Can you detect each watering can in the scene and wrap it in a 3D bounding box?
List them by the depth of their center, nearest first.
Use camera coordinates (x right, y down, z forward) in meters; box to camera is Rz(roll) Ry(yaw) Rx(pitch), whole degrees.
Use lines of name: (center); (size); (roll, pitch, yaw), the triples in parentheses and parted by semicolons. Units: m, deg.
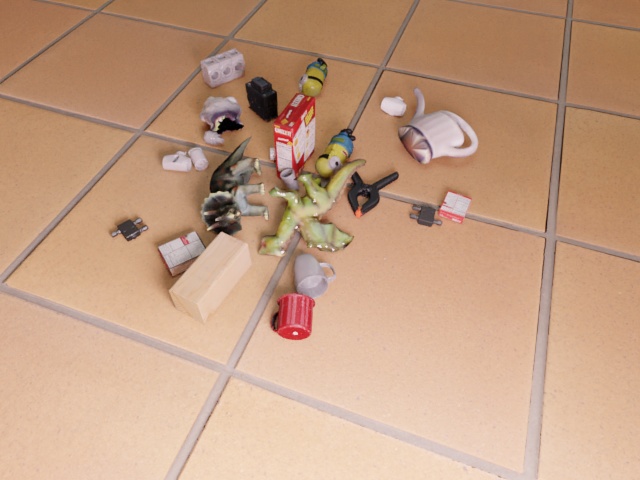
watering can: (0.349, -0.368, 1.673); (0.226, 0.101, 0.354); (-26, 55, -19)

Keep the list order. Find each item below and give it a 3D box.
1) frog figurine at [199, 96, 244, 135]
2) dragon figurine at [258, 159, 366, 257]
frog figurine: (-0.341, -0.442, 1.735); (0.137, 0.121, 0.162); (-28, 64, 2)
dragon figurine: (0.004, -0.072, 1.439); (0.413, 0.120, 0.245); (-24, 73, -15)
